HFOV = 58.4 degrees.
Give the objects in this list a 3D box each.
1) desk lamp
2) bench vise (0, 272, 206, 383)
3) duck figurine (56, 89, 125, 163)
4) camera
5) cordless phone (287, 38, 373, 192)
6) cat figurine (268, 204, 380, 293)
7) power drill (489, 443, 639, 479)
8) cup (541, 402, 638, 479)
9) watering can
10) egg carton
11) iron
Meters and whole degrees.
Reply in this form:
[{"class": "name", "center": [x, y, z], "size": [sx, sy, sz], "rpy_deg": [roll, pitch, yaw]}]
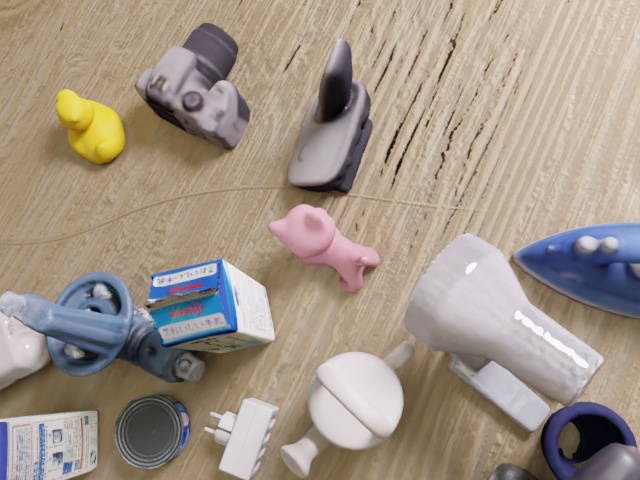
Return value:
[{"class": "desk lamp", "center": [0.190, 0.102, 0.596], "size": [0.203, 0.213, 0.118], "rpy_deg": [38, 84, 13]}, {"class": "bench vise", "center": [-0.231, 0.094, 0.638], "size": [0.207, 0.220, 0.121], "rpy_deg": [4, 77, 7]}, {"class": "duck figurine", "center": [-0.318, -0.158, 0.775], "size": [0.077, 0.086, 0.104], "rpy_deg": [-35, 76, -3]}, {"class": "camera", "center": [-0.156, -0.216, 0.763], "size": [0.143, 0.101, 0.137], "rpy_deg": [28, 81, 11]}, {"class": "cordless phone", "center": [0.006, -0.143, 0.686], "size": [0.094, 0.185, 0.148], "rpy_deg": [13, 79, 9]}, {"class": "cat figurine", "center": [0.006, 0.002, 0.687], "size": [0.127, 0.118, 0.067], "rpy_deg": [30, 82, 12]}, {"class": "power drill", "center": [0.205, 0.285, 0.555], "size": [0.075, 0.208, 0.230], "rpy_deg": [35, 83, 13]}, {"class": "cup", "center": [0.275, 0.234, 0.618], "size": [0.091, 0.095, 0.118], "rpy_deg": [18, 79, 10]}, {"class": "watering can", "center": [0.034, 0.176, 0.605], "size": [0.100, 0.194, 0.173], "rpy_deg": [22, 80, 11]}, {"class": "egg carton", "center": [-0.417, 0.141, 0.724], "size": [0.150, 0.069, 0.107], "rpy_deg": [-29, 76, -1]}, {"class": "iron", "center": [0.358, 0.022, 0.634], "size": [0.258, 0.141, 0.119], "rpy_deg": [6, 78, 7]}]
